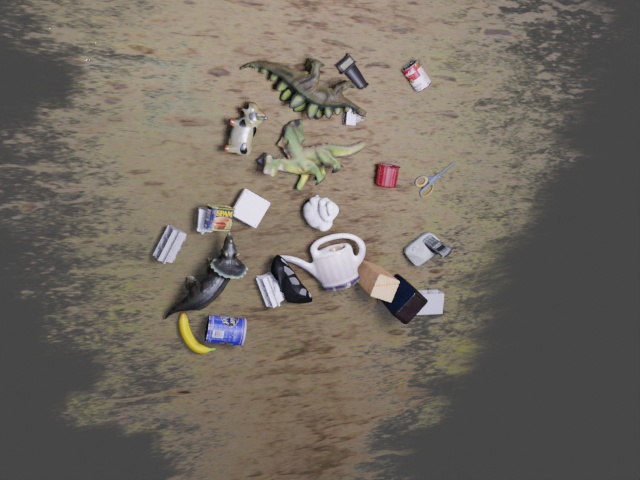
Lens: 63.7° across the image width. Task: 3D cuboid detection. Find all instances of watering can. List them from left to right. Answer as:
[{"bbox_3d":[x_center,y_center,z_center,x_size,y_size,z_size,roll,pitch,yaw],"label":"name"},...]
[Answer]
[{"bbox_3d":[0.016,0.099,1.989,0.347,0.105,0.222,-16,105,2],"label":"watering can"}]

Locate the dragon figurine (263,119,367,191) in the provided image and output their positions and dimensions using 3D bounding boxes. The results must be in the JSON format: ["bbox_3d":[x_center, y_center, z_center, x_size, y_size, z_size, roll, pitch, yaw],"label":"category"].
[{"bbox_3d":[-0.036,-0.335,1.895,0.415,0.122,0.241,-38,101,-20],"label":"dragon figurine"}]

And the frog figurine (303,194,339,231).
[{"bbox_3d":[0.006,-0.096,1.912,0.123,0.161,0.136,-16,106,-10],"label":"frog figurine"}]
